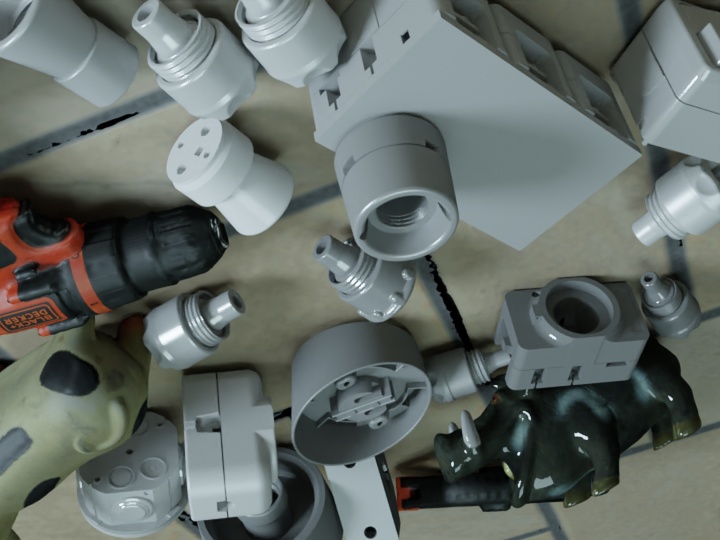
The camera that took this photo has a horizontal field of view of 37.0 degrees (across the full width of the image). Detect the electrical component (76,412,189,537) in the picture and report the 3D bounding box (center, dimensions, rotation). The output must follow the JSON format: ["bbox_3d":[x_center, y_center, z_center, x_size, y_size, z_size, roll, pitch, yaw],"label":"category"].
[{"bbox_3d":[-0.160,0.143,0.758,0.080,0.080,0.051,-4,134,-8],"label":"electrical component"}]

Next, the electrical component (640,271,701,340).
[{"bbox_3d":[0.208,0.021,0.733,0.035,0.035,0.061,-28,135,20],"label":"electrical component"}]

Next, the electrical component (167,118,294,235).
[{"bbox_3d":[-0.070,-0.050,0.577,0.045,0.045,0.055,-32,135,23],"label":"electrical component"}]

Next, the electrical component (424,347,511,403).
[{"bbox_3d":[0.077,0.070,0.761,0.061,0.035,0.035,-20,140,7],"label":"electrical component"}]

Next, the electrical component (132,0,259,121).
[{"bbox_3d":[-0.081,-0.103,0.513,0.043,0.043,0.062,-29,136,21],"label":"electrical component"}]

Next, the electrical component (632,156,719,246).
[{"bbox_3d":[0.194,-0.039,0.653,0.043,0.043,0.062,22,132,-33],"label":"electrical component"}]

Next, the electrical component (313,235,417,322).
[{"bbox_3d":[0.000,0.000,0.654,0.062,0.048,0.048,31,125,-31],"label":"electrical component"}]

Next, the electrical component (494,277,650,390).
[{"bbox_3d":[0.143,0.042,0.730,0.089,0.050,0.055,-4,140,-8],"label":"electrical component"}]

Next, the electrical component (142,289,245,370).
[{"bbox_3d":[-0.101,0.033,0.670,0.062,0.043,0.043,-28,137,18],"label":"electrical component"}]

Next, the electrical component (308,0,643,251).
[{"bbox_3d":[0.058,-0.083,0.554,0.150,0.061,0.089,25,129,-35],"label":"electrical component"}]

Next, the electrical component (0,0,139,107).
[{"bbox_3d":[-0.136,-0.105,0.501,0.044,0.044,0.065,-33,141,24],"label":"electrical component"}]

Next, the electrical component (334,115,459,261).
[{"bbox_3d":[0.018,-0.037,0.511,0.055,0.047,0.055,-6,140,-5],"label":"electrical component"}]

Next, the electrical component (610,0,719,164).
[{"bbox_3d":[0.194,-0.097,0.568,0.096,0.061,0.061,11,136,-24],"label":"electrical component"}]

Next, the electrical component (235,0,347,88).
[{"bbox_3d":[-0.038,-0.119,0.504,0.043,0.043,0.062,-26,137,17],"label":"electrical component"}]

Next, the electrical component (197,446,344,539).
[{"bbox_3d":[-0.070,0.183,0.808,0.108,0.108,0.060,-12,134,1],"label":"electrical component"}]

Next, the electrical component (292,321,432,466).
[{"bbox_3d":[-0.001,0.084,0.735,0.099,0.064,0.099,-6,140,-5],"label":"electrical component"}]

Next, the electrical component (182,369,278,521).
[{"bbox_3d":[-0.088,0.117,0.731,0.059,0.095,0.053,-5,140,-8],"label":"electrical component"}]
